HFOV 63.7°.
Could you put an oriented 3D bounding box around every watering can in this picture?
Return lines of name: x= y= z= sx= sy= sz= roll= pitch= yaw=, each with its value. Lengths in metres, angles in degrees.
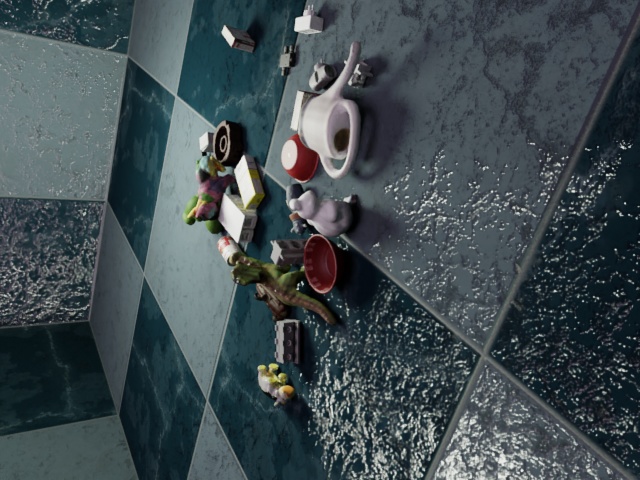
watering can: x=0.037 y=-0.337 z=1.345 sx=0.227 sy=0.104 sz=0.343 roll=29 pitch=120 yaw=52

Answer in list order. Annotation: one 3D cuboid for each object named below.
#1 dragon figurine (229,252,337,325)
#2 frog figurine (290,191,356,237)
dragon figurine: x=-0.142 y=0.128 z=1.474 sx=0.415 sy=0.242 sz=0.121 roll=35 pitch=113 yaw=52
frog figurine: x=0.004 y=-0.067 z=1.340 sx=0.137 sy=0.160 sz=0.123 roll=0 pitch=91 yaw=55
